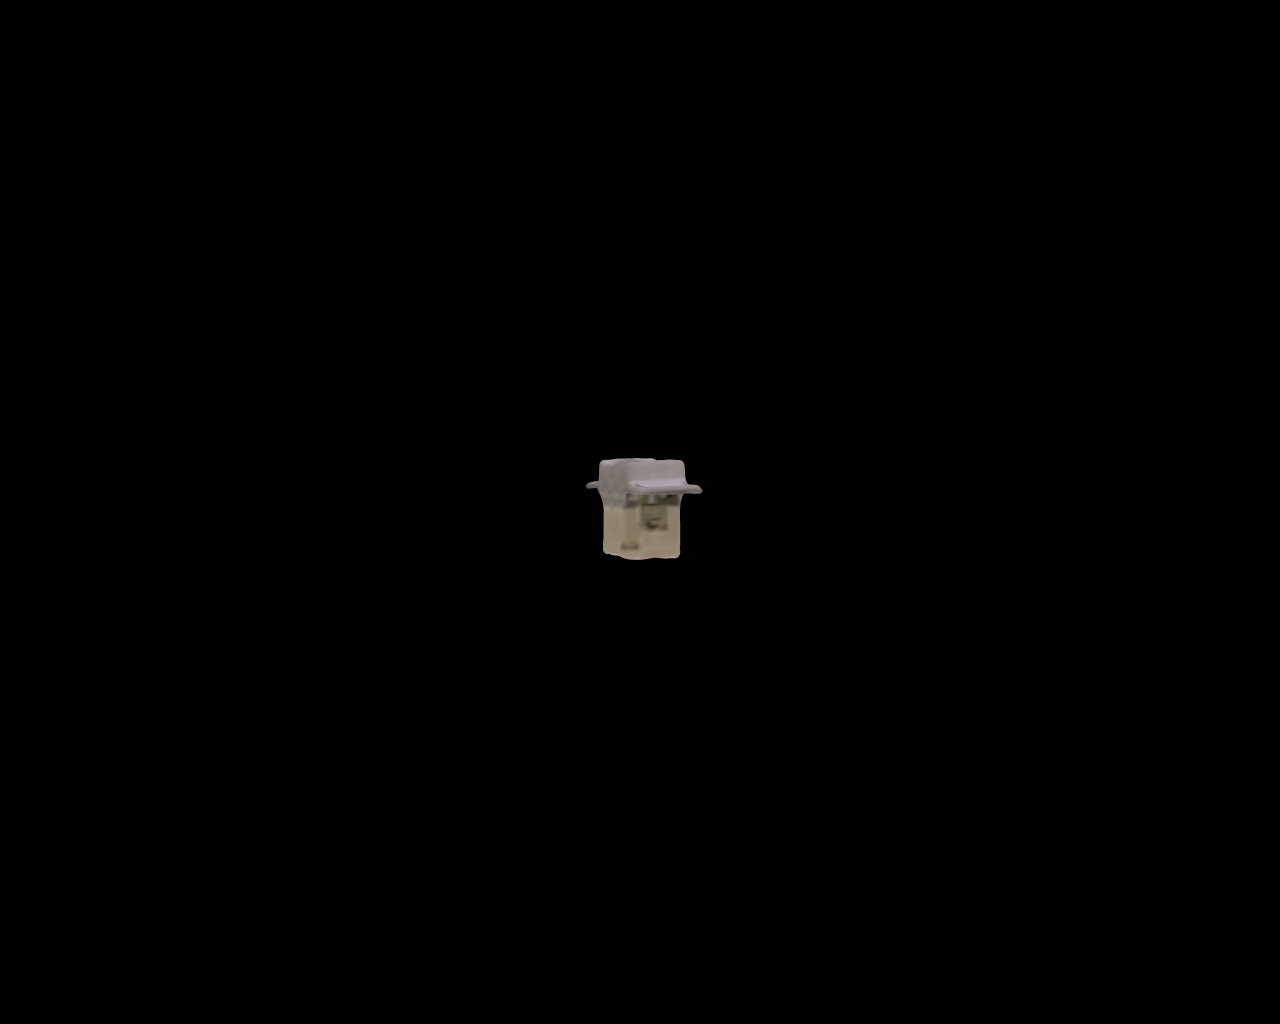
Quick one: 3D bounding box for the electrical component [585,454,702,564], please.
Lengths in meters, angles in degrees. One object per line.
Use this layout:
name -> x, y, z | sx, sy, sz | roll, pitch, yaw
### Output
electrical component -> 0.001, -0.003, 0.650 | 0.042, 0.063, 0.081 | -2, 5, -24
